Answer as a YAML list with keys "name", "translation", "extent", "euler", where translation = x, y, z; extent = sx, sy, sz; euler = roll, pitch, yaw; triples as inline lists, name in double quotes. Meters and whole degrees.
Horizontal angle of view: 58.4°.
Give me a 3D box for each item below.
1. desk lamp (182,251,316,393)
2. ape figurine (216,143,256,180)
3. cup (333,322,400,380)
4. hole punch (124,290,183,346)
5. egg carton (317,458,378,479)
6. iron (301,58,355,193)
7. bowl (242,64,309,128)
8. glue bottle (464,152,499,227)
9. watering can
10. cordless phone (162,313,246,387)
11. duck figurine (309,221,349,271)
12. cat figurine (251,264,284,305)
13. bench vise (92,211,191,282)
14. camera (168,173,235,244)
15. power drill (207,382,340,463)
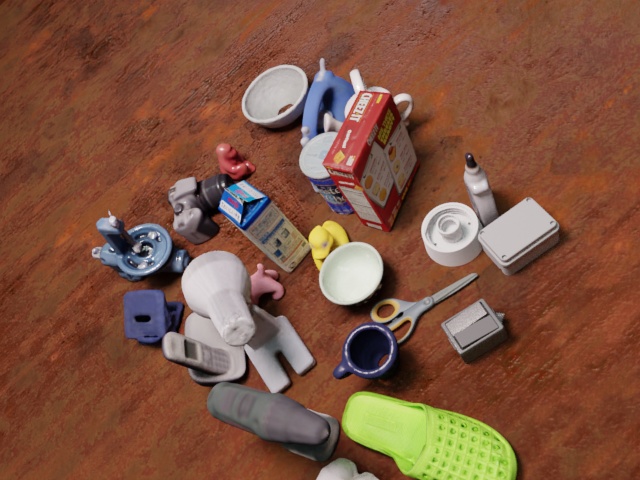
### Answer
- name: "desk lamp"
  translation: [-0.129, 0.139, 0.996]
  extent: [0.118, 0.214, 0.202]
  euler: [-41, 53, 0]
- name: "ape figurine"
  translation: [-0.200, -0.182, 1.288]
  extent: [0.076, 0.092, 0.077]
  euler: [-19, 56, 15]
- name: "cup"
  translation: [0.083, 0.199, 0.933]
  extent: [0.118, 0.095, 0.091]
  euler: [-36, 53, 3]
- name: "hole punch"
  translation: [-0.345, 0.159, 1.166]
  extent: [0.108, 0.091, 0.101]
  euler: [-6, 60, 23]
- name: "egg carton"
  translation: [0.027, 0.411, 0.856]
  extent: [0.107, 0.070, 0.150]
  euler: [19, 73, 33]
- name: "iron"
  translation: [0.004, -0.243, 1.194]
  extent: [0.118, 0.142, 0.258]
  euler: [2, 64, 27]
- name: "bowl"
  translation: [-0.091, -0.319, 1.324]
  extent: [0.167, 0.075, 0.167]
  euler: [-12, 58, 20]
- name: "glue bottle"
  translation: [0.265, -0.092, 0.962]
  extent: [0.037, 0.174, 0.078]
  euler: [-24, 55, 12]
- name: "watering can"
  translation: [0.093, -0.246, 1.120]
  extent: [0.173, 0.195, 0.100]
  euler: [-37, 53, 3]
- name: "cordless phone"
  translation: [-0.217, 0.180, 1.033]
  extent: [0.094, 0.186, 0.147]
  euler: [-26, 55, 11]
- name: "duck figurine"
  translation: [0.010, 0.004, 1.085]
  extent: [0.077, 0.086, 0.104]
  euler: [-6, 60, 23]
- name: "cat figurine"
  translation: [-0.148, 0.091, 1.092]
  extent: [0.128, 0.118, 0.067]
  euler: [-35, 53, 4]
- name: "bench vise"
  translation: [-0.408, 0.023, 1.192]
  extent: [0.207, 0.220, 0.121]
  euler: [-19, 56, 15]
- name: "camera"
  translation: [-0.255, -0.087, 1.256]
  extent: [0.136, 0.101, 0.143]
  euler: [-22, 55, 14]
- name: "power drill"
  translation: [-0.051, 0.281, 0.881]
  extent: [0.228, 0.209, 0.076]
  euler: [7, 66, 29]
